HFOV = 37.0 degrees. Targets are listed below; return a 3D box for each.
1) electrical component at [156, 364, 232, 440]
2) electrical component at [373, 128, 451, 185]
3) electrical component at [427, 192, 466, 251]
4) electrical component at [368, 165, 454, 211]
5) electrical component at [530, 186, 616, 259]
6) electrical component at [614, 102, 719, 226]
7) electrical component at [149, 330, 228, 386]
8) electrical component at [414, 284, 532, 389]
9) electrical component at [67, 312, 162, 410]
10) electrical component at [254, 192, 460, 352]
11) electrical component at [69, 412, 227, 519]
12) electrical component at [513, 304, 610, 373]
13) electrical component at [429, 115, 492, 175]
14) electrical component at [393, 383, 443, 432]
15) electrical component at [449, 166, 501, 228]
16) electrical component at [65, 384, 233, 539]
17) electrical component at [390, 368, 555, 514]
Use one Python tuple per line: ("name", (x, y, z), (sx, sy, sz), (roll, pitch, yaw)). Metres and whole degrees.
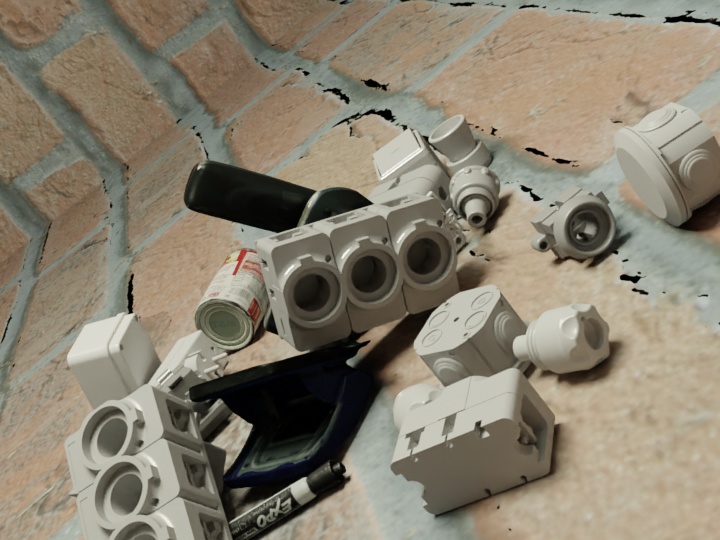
("electrical component", (-0.190, 0.151, 1.013), (0.121, 0.063, 0.079), (-45, 20, -17))
("electrical component", (0.054, -0.105, 1.149), (0.062, 0.061, 0.096), (-35, 20, 10))
("electrical component", (0.060, -0.029, 0.994), (0.081, 0.042, 0.064), (-50, 26, -15))
("electrical component", (0.045, -0.057, 1.072), (0.095, 0.053, 0.059), (-21, 26, 41))
("electrical component", (0.166, -0.035, 0.822), (0.066, 0.048, 0.055), (-39, 12, -2))
("electrical component", (0.221, -0.076, 0.764), (0.051, 0.080, 0.080), (-33, 20, 1))
("electrical component", (-0.165, 0.103, 1.100), (0.076, 0.047, 0.083), (-24, 24, 36))
("electrical component", (0.083, 0.053, 0.766), (0.080, 0.051, 0.080), (-34, 20, 14))
("electrical component", (-0.247, 0.110, 1.123), (0.057, 0.113, 0.078), (-15, 25, 13))
("electrical component", (0.000, 0.000, 0.895), (0.150, 0.089, 0.062), (-18, 15, -16))
("electrical component", (-0.177, 0.169, 0.907), (0.121, 0.063, 0.078), (-13, 61, 32))
("electrical component", (0.130, 0.047, 0.708), (0.062, 0.043, 0.043), (-18, 28, 47))
("electrical component", (0.105, -0.126, 1.116), (0.045, 0.055, 0.045), (-34, 20, 14))
("electrical component", (0.043, 0.099, 0.746), (0.043, 0.043, 0.062), (-43, 19, -11))
("electrical component", (0.107, -0.063, 0.992), (0.048, 0.048, 0.062), (-30, 29, 23))
("electrical component", (-0.161, 0.173, 0.807), (0.089, 0.062, 0.150), (-34, 54, 14))
("electrical component", (0.072, 0.105, 0.673), (0.089, 0.050, 0.055), (-28, 23, 29))
